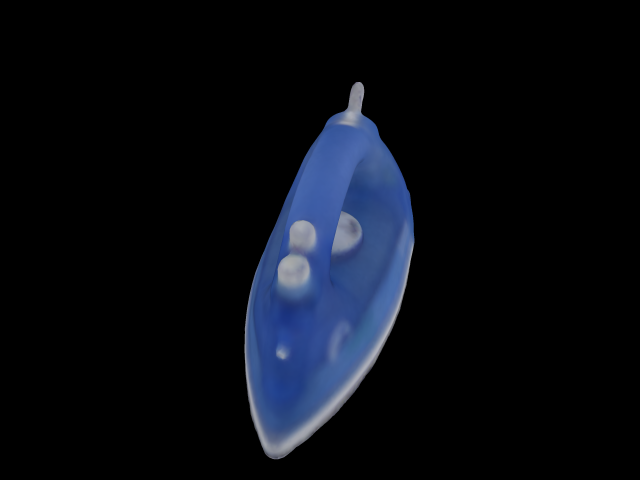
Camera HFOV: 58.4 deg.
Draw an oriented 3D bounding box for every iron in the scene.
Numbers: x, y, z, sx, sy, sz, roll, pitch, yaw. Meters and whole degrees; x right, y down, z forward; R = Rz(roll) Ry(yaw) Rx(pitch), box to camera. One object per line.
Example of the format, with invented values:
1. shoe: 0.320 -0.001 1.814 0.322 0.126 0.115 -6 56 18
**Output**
1. iron: 0.004 0.001 0.400 0.118 0.141 0.258 8 39 10
